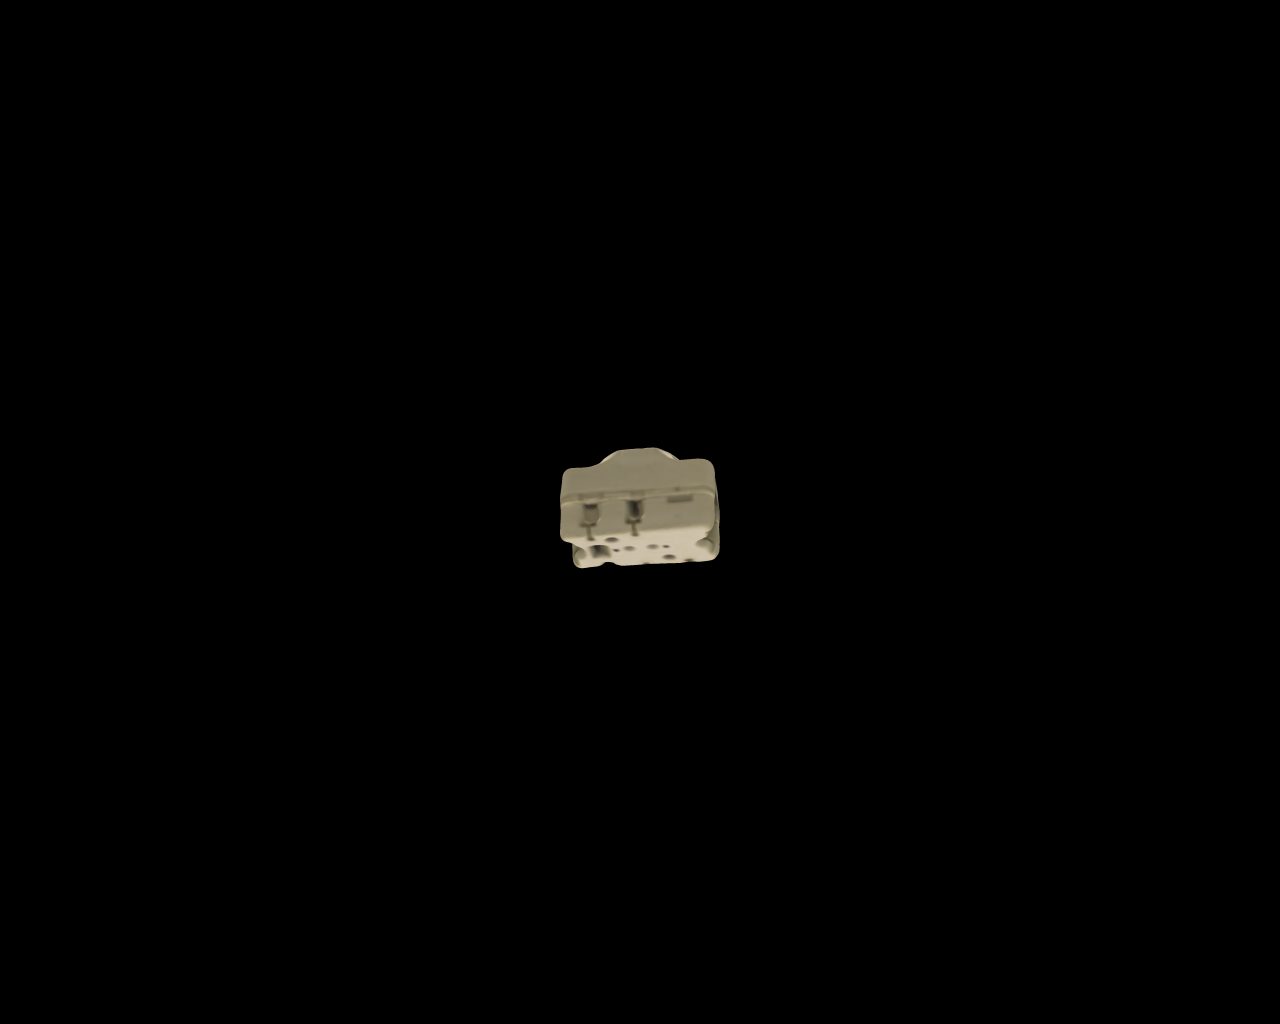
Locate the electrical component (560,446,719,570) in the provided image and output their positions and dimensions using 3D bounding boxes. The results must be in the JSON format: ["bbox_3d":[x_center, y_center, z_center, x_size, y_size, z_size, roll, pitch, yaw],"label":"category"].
[{"bbox_3d":[0.001,-0.003,0.650,0.089,0.056,0.050,-4,-28,7],"label":"electrical component"}]
